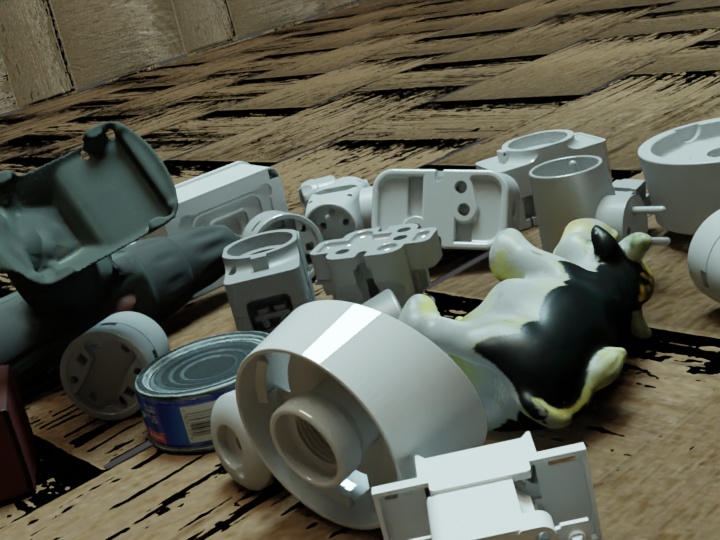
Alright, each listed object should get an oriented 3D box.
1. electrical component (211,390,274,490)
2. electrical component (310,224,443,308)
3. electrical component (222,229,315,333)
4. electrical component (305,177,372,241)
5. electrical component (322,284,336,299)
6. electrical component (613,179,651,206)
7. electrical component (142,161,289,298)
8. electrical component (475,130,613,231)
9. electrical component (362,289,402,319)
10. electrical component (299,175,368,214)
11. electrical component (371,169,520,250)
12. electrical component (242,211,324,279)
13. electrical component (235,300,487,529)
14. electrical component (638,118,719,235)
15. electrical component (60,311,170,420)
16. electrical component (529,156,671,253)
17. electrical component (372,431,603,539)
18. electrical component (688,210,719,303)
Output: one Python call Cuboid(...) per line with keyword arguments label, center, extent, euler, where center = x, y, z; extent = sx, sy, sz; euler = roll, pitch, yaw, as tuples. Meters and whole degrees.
Cuboid(label="electrical component", center=(-0.038, 0.075, 0.521), extent=(0.062, 0.048, 0.048), euler=(-18, 17, -37))
Cuboid(label="electrical component", center=(0.014, 0.009, 0.660), extent=(0.078, 0.057, 0.058), euler=(-6, 19, 22))
Cuboid(label="electrical component", center=(-0.060, 0.008, 0.719), extent=(0.050, 0.055, 0.089), euler=(-13, 18, 1))
Cuboid(label="electrical component", center=(0.002, -0.047, 0.862), extent=(0.079, 0.043, 0.077), euler=(-9, 18, 16))
Cuboid(label="electrical component", center=(0.000, 0.000, 0.729), extent=(0.046, 0.040, 0.040), euler=(-14, 17, 20))
Cuboid(label="electrical component", center=(0.156, -0.037, 0.715), extent=(0.055, 0.048, 0.066), euler=(7, 26, 32))
Cuboid(label="electrical component", center=(-0.117, -0.034, 0.856), extent=(0.113, 0.078, 0.057), euler=(-26, 24, -34))
Cuboid(label="electrical component", center=(0.139, -0.071, 0.812), extent=(0.089, 0.055, 0.050), euler=(-17, 18, -11))
Cuboid(label="electrical component", center=(-0.006, 0.042, 0.602), extent=(0.065, 0.044, 0.044), euler=(-21, 18, -6))
Cuboid(label="electrical component", center=(-0.022, -0.068, 0.960), extent=(0.061, 0.035, 0.035), euler=(-15, 17, -12))
Cuboid(label="electrical component", center=(0.062, -0.042, 0.755), extent=(0.095, 0.053, 0.059), euler=(2, 3, 18))
Cuboid(label="electrical component", center=(-0.059, -0.017, 0.801), extent=(0.055, 0.055, 0.047), euler=(-19, 15, -15))
Cuboid(label="electrical component", center=(-0.002, 0.059, 0.459), extent=(0.099, 0.099, 0.064), euler=(3, 30, 43))
Cuboid(label="electrical component", center=(0.236, -0.056, 0.683), extent=(0.108, 0.060, 0.108), euler=(-13, 18, 4))
Cuboid(label="electrical component", center=(-0.144, 0.055, 0.644), extent=(0.055, 0.055, 0.047), euler=(-10, 14, 11))
Cuboid(label="electrical component", center=(0.144, -0.026, 0.634), extent=(0.079, 0.077, 0.043), euler=(1, 23, 37))
Cuboid(label="electrical component", center=(0.048, 0.096, 0.392), extent=(0.081, 0.042, 0.063), euler=(-13, 19, 4))
Cuboid(label="electrical component", center=(0.205, -0.002, 0.555), extent=(0.055, 0.055, 0.047), euler=(-15, 22, -5))
